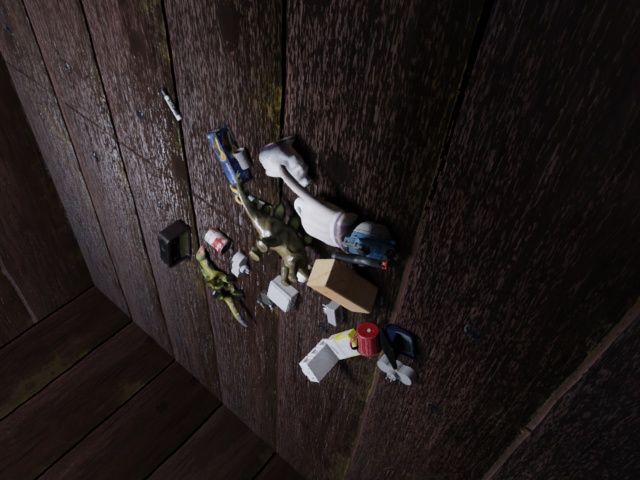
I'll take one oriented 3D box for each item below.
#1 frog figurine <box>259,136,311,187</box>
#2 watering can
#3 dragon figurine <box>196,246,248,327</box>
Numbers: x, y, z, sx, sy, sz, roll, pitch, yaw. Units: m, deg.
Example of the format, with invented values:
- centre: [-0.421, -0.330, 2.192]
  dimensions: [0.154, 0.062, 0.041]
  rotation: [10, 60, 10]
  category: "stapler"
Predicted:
- centre: [-0.103, -0.216, 1.519]
  dimensions: [0.136, 0.124, 0.158]
  rotation: [-15, 100, 33]
  category: "frog figurine"
- centre: [0.005, -0.076, 1.507]
  dimensions: [0.226, 0.105, 0.340]
  rotation: [23, 157, 36]
  category: "watering can"
- centre: [-0.466, 0.213, 2.392]
  dimensions: [0.244, 0.123, 0.404]
  rotation: [23, 139, 60]
  category: "dragon figurine"
